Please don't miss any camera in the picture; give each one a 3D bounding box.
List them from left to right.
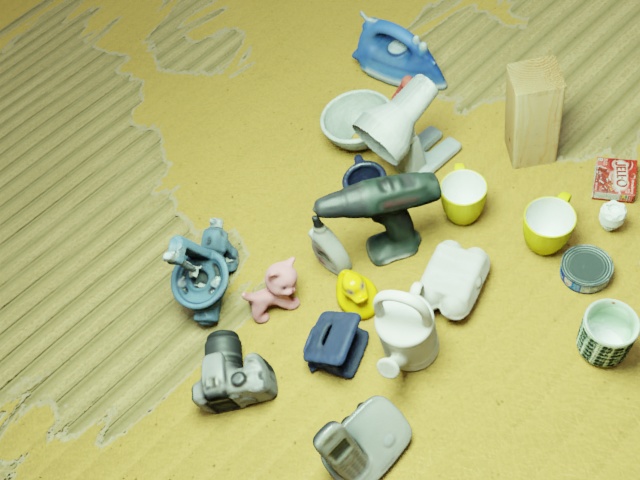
[{"bbox_3d":[-0.162,0.228,1.039,0.143,0.101,0.136,-14,55,6],"label":"camera"}]

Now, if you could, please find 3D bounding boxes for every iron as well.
[{"bbox_3d":[0.193,-0.457,1.368,0.257,0.142,0.119,32,71,31],"label":"iron"}]

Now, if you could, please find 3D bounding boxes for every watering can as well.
[{"bbox_3d":[0.141,0.145,0.950,0.100,0.194,0.173,-8,56,11],"label":"watering can"}]

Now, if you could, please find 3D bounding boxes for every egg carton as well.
[{"bbox_3d":[0.243,0.073,1.046,0.107,0.069,0.150,17,64,25],"label":"egg carton"}]

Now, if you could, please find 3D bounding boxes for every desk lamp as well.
[{"bbox_3d":[0.178,-0.220,1.170,0.203,0.214,0.117,-41,56,-12],"label":"desk lamp"}]

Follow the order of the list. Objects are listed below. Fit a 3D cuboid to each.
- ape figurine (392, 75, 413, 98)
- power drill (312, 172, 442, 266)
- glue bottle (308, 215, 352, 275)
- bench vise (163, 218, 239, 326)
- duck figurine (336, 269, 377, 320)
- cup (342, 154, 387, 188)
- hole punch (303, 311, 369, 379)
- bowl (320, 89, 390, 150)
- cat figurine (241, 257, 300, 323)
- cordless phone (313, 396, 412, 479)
[{"bbox_3d":[0.203,-0.338,1.316,0.077,0.092,0.076,12,61,23],"label":"ape figurine"},{"bbox_3d":[0.116,-0.041,1.072,0.229,0.209,0.075,-20,54,2],"label":"power drill"},{"bbox_3d":[0.010,0.004,1.094,0.078,0.173,0.037,30,69,30],"label":"glue bottle"},{"bbox_3d":[-0.244,0.036,1.116,0.121,0.220,0.207,-16,54,6],"label":"bench vise"},{"bbox_3d":[0.064,0.090,1.076,0.077,0.086,0.104,-29,54,-4],"label":"duck figurine"},{"bbox_3d":[0.096,-0.112,1.195,0.091,0.095,0.117,-17,54,5],"label":"cup"},{"bbox_3d":[0.023,0.182,1.023,0.100,0.091,0.109,12,61,23],"label":"hole punch"},{"bbox_3d":[0.088,-0.261,1.309,0.167,0.075,0.167,-7,56,11],"label":"bowl"},{"bbox_3d":[-0.091,0.090,1.100,0.128,0.118,0.067,-26,54,-2],"label":"cat figurine"},{"bbox_3d":[0.061,0.299,0.876,0.093,0.185,0.148,35,72,32],"label":"cordless phone"}]
